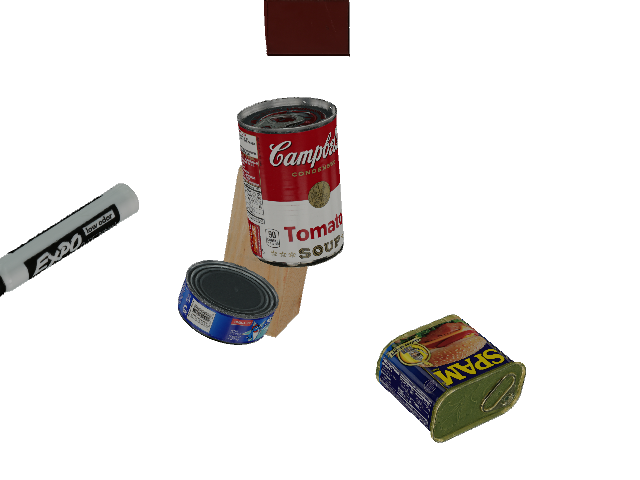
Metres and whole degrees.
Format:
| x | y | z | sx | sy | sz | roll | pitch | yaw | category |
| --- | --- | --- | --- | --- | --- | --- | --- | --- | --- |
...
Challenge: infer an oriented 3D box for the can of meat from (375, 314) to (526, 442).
| x | y | z | sx | sy | sz | roll | pitch | yaw | category |
| --- | --- | --- | --- | --- | --- | --- | --- | --- | --- |
| 0.111 | 0.116 | 0.922 | 0.101 | 0.057 | 0.084 | -18 | 40 | -30 | can of meat |

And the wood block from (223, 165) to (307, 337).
| x | y | z | sx | sy | sz | roll | pitch | yaw | category |
| --- | --- | --- | --- | --- | --- | --- | --- | --- | --- |
| -0.065 | 0.004 | 1.363 | 0.090 | 0.206 | 0.090 | 17 | 22 | 13 | wood block |

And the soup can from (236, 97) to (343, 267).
| x | y | z | sx | sy | sz | roll | pitch | yaw | category |
| --- | --- | --- | --- | --- | --- | --- | --- | --- | --- |
| -0.020 | -0.040 | 0.740 | 0.068 | 0.102 | 0.068 | -3 | 24 | 1 | soup can |

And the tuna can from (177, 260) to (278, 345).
| x | y | z | sx | sy | sz | roll | pitch | yaw | category |
| --- | --- | --- | --- | --- | --- | --- | --- | --- | --- |
| -0.082 | 0.055 | 0.946 | 0.086 | 0.034 | 0.086 | 17 | 26 | -9 | tuna can |

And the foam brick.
| x | y | z | sx | sy | sz | roll | pitch | yaw | category |
| --- | --- | --- | --- | --- | --- | --- | --- | --- | --- |
| -0.013 | -0.198 | 0.990 | 0.078 | 0.051 | 0.053 | -1 | 15 | -4 | foam brick |

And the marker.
| x | y | z | sx | sy | sz | roll | pitch | yaw | category |
| --- | --- | --- | --- | --- | --- | --- | --- | --- | --- |
| -0.145 | 0.005 | 0.563 | 0.020 | 0.020 | 0.120 | 0 | 29 | 45 | marker |
